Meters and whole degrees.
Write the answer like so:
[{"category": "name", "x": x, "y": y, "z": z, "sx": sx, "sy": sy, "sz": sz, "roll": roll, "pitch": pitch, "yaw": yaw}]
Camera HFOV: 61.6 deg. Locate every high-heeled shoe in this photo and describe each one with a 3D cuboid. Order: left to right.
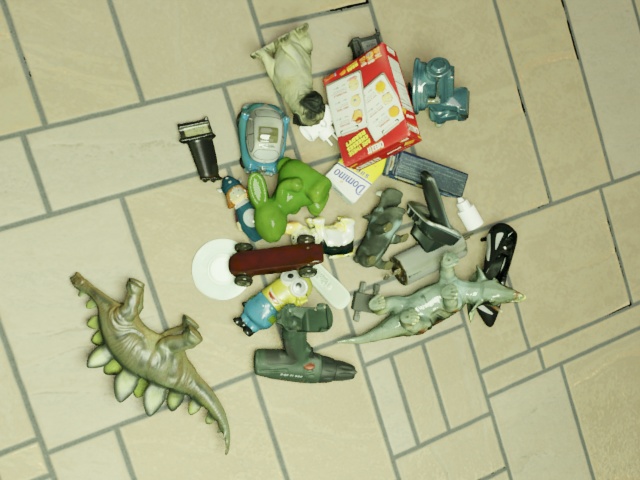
[{"category": "high-heeled shoe", "x": 0.423, "y": 0.085, "z": 1.257, "sx": 0.086, "sy": 0.145, "sz": 0.248, "roll": -6, "pitch": 89, "yaw": -14}]

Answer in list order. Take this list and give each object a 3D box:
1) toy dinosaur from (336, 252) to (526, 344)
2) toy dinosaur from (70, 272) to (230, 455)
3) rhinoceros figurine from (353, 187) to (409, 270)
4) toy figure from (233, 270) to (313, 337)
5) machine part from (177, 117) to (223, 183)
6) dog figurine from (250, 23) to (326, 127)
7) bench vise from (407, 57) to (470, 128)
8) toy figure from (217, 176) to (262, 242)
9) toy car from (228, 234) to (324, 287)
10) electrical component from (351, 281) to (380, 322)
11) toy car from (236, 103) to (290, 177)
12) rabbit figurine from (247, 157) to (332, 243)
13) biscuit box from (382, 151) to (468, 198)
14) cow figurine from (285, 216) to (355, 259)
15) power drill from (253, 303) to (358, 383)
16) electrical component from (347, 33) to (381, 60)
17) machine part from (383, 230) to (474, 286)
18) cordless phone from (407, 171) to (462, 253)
[{"category": "toy dinosaur", "x": 0.241, "y": 0.155, "z": 1.212, "sx": 0.405, "sy": 0.192, "sz": 0.131, "roll": -25, "pitch": 52, "yaw": 11}, {"category": "toy dinosaur", "x": -0.327, "y": 0.235, "z": 1.077, "sx": 0.471, "sy": 0.105, "sz": 0.198, "roll": 40, "pitch": 87, "yaw": -2}, {"category": "rhinoceros figurine", "x": 0.140, "y": -0.024, "z": 1.206, "sx": 0.073, "sy": 0.112, "sz": 0.190, "roll": 18, "pitch": 97, "yaw": -31}, {"category": "toy figure", "x": -0.098, "y": 0.130, "z": 1.150, "sx": 0.180, "sy": 0.089, "sz": 0.082, "roll": -41, "pitch": 98, "yaw": -4}, {"category": "machine part", "x": -0.249, "y": -0.186, "z": 1.136, "sx": 0.084, "sy": 0.039, "sz": 0.138, "roll": -20, "pitch": 93, "yaw": -23}, {"category": "dog figurine", "x": -0.040, "y": -0.349, "z": 1.160, "sx": 0.190, "sy": 0.121, "sz": 0.172, "roll": 59, "pitch": 44, "yaw": -20}, {"category": "bench vise", "x": 0.214, "y": -0.327, "z": 1.212, "sx": 0.241, "sy": 0.223, "sz": 0.128, "roll": 3, "pitch": 83, "yaw": 15}, {"category": "toy figure", "x": -0.161, "y": -0.071, "z": 1.148, "sx": 0.064, "sy": 0.058, "sz": 0.154, "roll": -36, "pitch": 97, "yaw": -39}, {"category": "toy car", "x": -0.091, "y": 0.043, "z": 1.119, "sx": 0.202, "sy": 0.053, "sz": 0.089, "roll": -8, "pitch": 63, "yaw": 5}, {"category": "electrical component", "x": 0.106, "y": 0.144, "z": 1.234, "sx": 0.063, "sy": 0.021, "sz": 0.094, "roll": 13, "pitch": 86, "yaw": -15}, {"category": "toy car", "x": -0.121, "y": -0.219, "z": 1.137, "sx": 0.109, "sy": 0.103, "sz": 0.161, "roll": 4, "pitch": 86, "yaw": -14}, {"category": "rabbit figurine", "x": -0.079, "y": -0.081, "z": 1.094, "sx": 0.159, "sy": 0.121, "sz": 0.170, "roll": 38, "pitch": 77, "yaw": -2}, {"category": "biscuit box", "x": 0.244, "y": -0.148, "z": 1.232, "sx": 0.202, "sy": 0.059, "sz": 0.062, "roll": 14, "pitch": 92, "yaw": -27}, {"category": "cow figurine", "x": -0.004, "y": -0.004, "z": 1.186, "sx": 0.167, "sy": 0.068, "sz": 0.098, "roll": -4, "pitch": 97, "yaw": -14}, {"category": "power drill", "x": -0.021, "y": 0.224, "z": 1.129, "sx": 0.232, "sy": 0.207, "sz": 0.086, "roll": 2, "pitch": 46, "yaw": -7}, {"category": "electrical component", "x": 0.115, "y": -0.406, "z": 1.233, "sx": 0.075, "sy": 0.048, "sz": 0.119, "roll": -15, "pitch": 91, "yaw": -14}, {"category": "machine part", "x": 0.253, "y": 0.039, "z": 1.247, "sx": 0.243, "sy": 0.079, "sz": 0.079, "roll": -26, "pitch": 96, "yaw": -14}, {"category": "cordless phone", "x": 0.237, "y": -0.079, "z": 1.191, "sx": 0.089, "sy": 0.147, "sz": 0.184, "roll": -22, "pitch": 119, "yaw": -1}]
